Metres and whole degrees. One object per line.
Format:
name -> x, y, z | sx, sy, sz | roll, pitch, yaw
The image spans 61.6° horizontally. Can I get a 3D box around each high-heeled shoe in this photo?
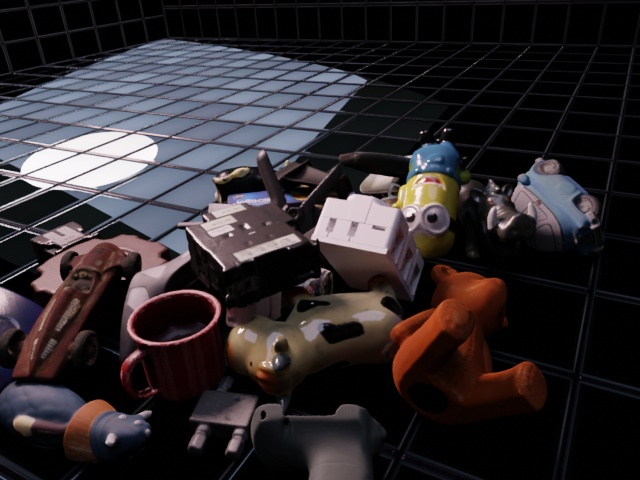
high-heeled shoe -> -0.134, 0.050, 0.645 | 0.145, 0.086, 0.249 | 4, 49, 9

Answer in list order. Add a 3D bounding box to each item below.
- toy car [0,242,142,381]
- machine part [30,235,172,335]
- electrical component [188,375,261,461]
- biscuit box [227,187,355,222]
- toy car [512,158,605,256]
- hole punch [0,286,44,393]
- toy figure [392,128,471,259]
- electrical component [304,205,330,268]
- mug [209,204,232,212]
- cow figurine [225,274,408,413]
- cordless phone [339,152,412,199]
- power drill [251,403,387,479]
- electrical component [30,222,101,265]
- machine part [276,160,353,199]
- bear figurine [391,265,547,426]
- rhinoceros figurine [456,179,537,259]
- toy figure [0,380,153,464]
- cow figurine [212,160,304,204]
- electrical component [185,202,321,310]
toy car -> -0.260, 0.066, 0.573 | 0.089, 0.053, 0.202 | 4, 32, 1
machine part -> -0.283, 0.051, 0.711 | 0.179, 0.056, 0.179 | -3, 27, 2
electrical component -> -0.086, 0.165, 0.509 | 0.063, 0.021, 0.094 | 2, 28, 10
biscuit box -> -0.044, -0.045, 0.854 | 0.203, 0.062, 0.059 | -7, 28, -7
toy car -> 0.325, -0.034, 0.767 | 0.103, 0.109, 0.162 | -26, 40, 6
hole punch -> -0.343, 0.114, 0.570 | 0.116, 0.092, 0.142 | 8, 27, 14
toy figure -> 0.154, -0.062, 0.721 | 0.082, 0.089, 0.180 | -15, 50, 42
electrical component -> -0.002, -0.001, 0.698 | 0.102, 0.078, 0.045 | -38, 59, 15
mug -> -0.107, -0.002, 0.771 | 0.107, 0.080, 0.110 | -1, 51, -11
cow figurine -> 0.001, 0.104, 0.553 | 0.195, 0.085, 0.127 | -6, 27, -14
cordless phone -> 0.091, -0.103, 0.830 | 0.184, 0.088, 0.147 | 6, -1, -31
power drill -> -0.020, 0.209, 0.361 | 0.232, 0.085, 0.207 | -2, 24, 0
electrical component -> -0.391, 0.008, 0.814 | 0.119, 0.047, 0.075 | 21, 36, 35
machine part -> -0.012, -0.093, 0.832 | 0.139, 0.039, 0.084 | 20, 33, 36
bear figurine -> 0.152, 0.085, 0.530 | 0.120, 0.132, 0.196 | 43, 45, 3
rhinoceros figurine -> 0.238, -0.034, 0.749 | 0.073, 0.112, 0.190 | -3, 20, -6
toy figure -> -0.220, 0.166, 0.489 | 0.155, 0.057, 0.064 | 12, 38, 18
cow figurine -> -0.093, -0.093, 0.900 | 0.167, 0.098, 0.068 | -11, 57, -11
electrical component -> -0.079, 0.009, 0.590 | 0.115, 0.058, 0.134 | -16, 33, -27
